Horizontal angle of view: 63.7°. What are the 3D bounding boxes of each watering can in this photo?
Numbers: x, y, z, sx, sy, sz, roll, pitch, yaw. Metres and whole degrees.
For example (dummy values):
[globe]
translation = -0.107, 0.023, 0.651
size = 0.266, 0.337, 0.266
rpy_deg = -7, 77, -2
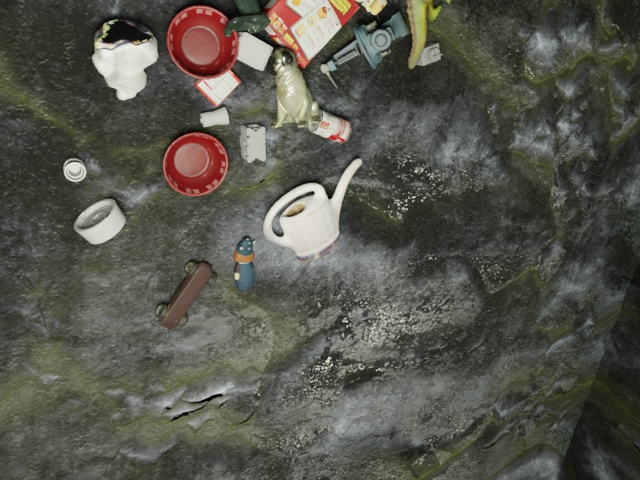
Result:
[watering can]
translation = 0.004, -0.074, 1.477
size = 0.350, 0.105, 0.220
rpy_deg = -31, 123, -13

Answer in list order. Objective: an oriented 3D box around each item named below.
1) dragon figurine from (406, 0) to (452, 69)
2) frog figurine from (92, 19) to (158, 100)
[dragon figurine]
translation = 0.249, -0.698, 1.383
size = 0.242, 0.123, 0.408
rpy_deg = 23, 96, -17
[frog figurine]
translation = -0.421, -0.393, 1.128
size = 0.139, 0.124, 0.156
rpy_deg = -31, 159, -24
